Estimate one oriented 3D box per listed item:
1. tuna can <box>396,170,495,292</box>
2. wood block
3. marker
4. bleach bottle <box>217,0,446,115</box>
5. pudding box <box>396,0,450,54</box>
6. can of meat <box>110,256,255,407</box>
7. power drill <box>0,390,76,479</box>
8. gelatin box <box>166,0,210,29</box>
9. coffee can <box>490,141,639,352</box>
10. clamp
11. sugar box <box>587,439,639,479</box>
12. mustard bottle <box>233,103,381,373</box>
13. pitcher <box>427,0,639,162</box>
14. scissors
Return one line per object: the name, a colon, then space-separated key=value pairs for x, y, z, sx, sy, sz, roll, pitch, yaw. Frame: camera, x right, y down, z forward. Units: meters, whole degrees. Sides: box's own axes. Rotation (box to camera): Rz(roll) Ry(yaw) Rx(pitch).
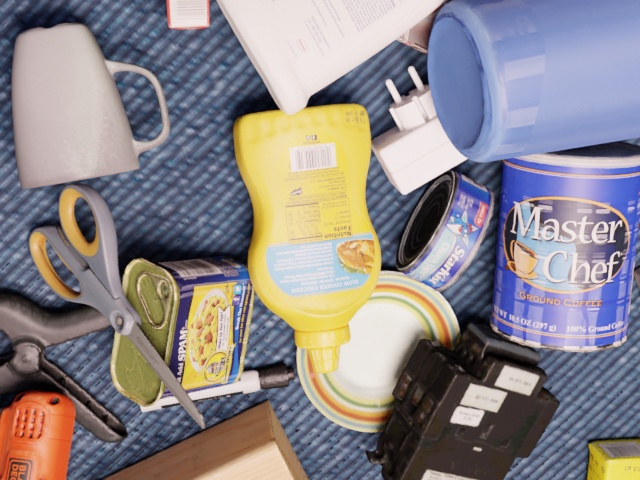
tuna can: x=0.090 y=-0.008 z=0.781 sx=0.033 sy=0.086 sz=0.086 roll=27 pitch=99 yaw=-11
wood block: x=-0.111 y=0.218 z=0.812 sx=0.206 sy=0.090 sz=0.091 roll=-25 pitch=105 yaw=0
marker: x=-0.079 y=0.114 z=0.826 sx=0.121 sy=0.020 sz=0.020 roll=-9 pitch=105 yaw=-5
bleach bottle: x=0.060 y=-0.189 z=0.704 sx=0.251 sy=0.068 sz=0.102 roll=-31 pitch=103 yaw=-1
pudding box: x=0.070 y=-0.197 z=0.755 sx=0.090 sy=0.039 sz=0.113 roll=23 pitch=100 yaw=-11
can of meat: x=-0.097 y=0.063 z=0.773 sx=0.083 sy=0.058 sz=0.102 roll=-4 pitch=110 yaw=-48
power drill: x=-0.271 y=0.192 z=0.754 sx=0.188 sy=0.057 sz=0.184 roll=5 pitch=75 yaw=9
gelatin box: x=-0.090 y=-0.189 z=0.720 sx=0.030 sy=0.073 sz=0.089 roll=-3 pitch=104 yaw=-8
coffee can: x=0.181 y=-0.001 z=0.785 sx=0.102 sy=0.103 sz=0.140 roll=0 pitch=104 yaw=-7
clamp: x=-0.211 y=0.092 z=0.795 sx=0.171 sy=0.039 sz=0.120 roll=4 pitch=98 yaw=-4
sugar box: x=0.266 y=0.254 z=0.890 sx=0.093 sy=0.048 sz=0.176 roll=-1 pitch=103 yaw=-7
mustard bottle: x=-0.005 y=0.001 z=0.770 sx=0.096 sy=0.058 sz=0.191 roll=-7 pitch=95 yaw=-16
pitcher: x=0.198 y=-0.137 z=0.725 sx=0.242 sy=0.149 sz=0.145 roll=-13 pitch=114 yaw=-14
scissors: x=-0.133 y=0.035 z=0.730 sx=0.202 sy=0.016 sz=0.096 roll=34 pitch=119 yaw=30
